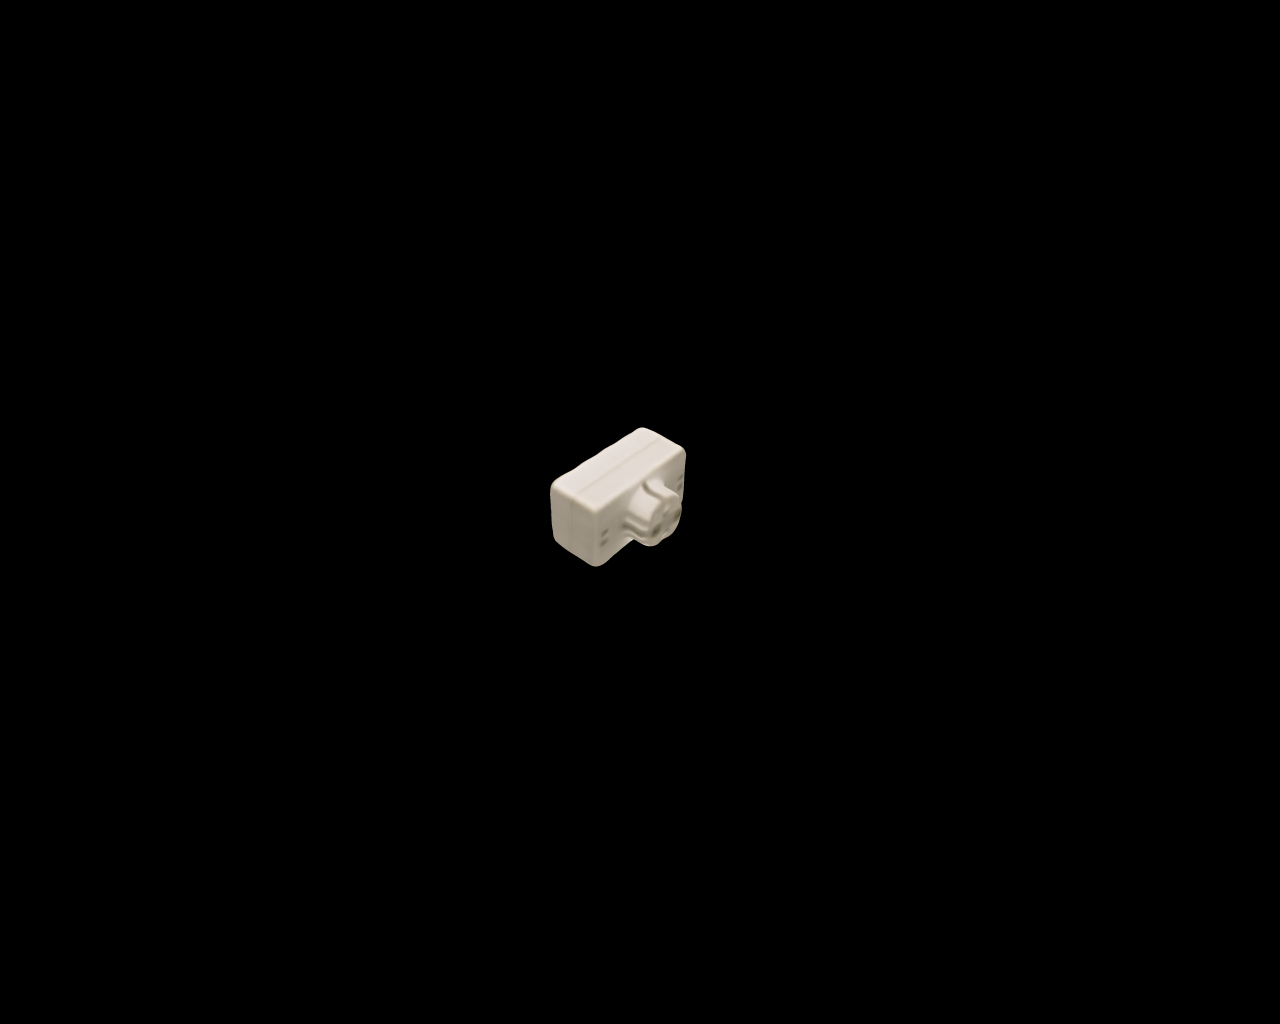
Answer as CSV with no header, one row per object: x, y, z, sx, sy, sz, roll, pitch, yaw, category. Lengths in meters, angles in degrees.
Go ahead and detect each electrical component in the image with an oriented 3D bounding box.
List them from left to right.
0.001,-0.003,0.650,0.076,0.047,0.083,31,49,31,electrical component
